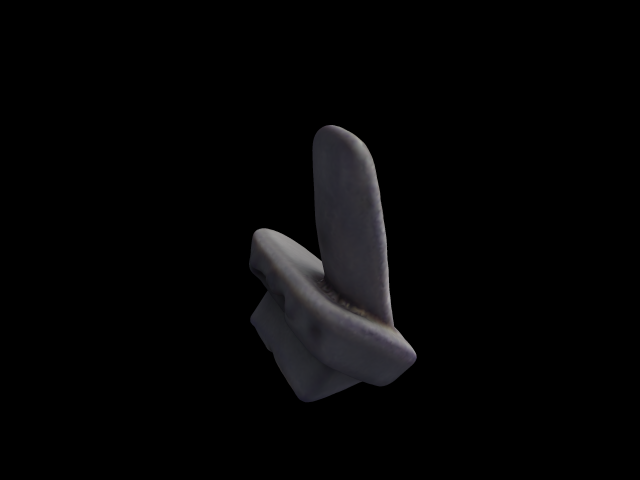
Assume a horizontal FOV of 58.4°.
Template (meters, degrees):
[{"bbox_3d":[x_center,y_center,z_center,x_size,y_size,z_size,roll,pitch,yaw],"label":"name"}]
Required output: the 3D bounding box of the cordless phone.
[{"bbox_3d":[0.004,0.001,0.400,0.094,0.185,0.147,-16,32,-26],"label":"cordless phone"}]
